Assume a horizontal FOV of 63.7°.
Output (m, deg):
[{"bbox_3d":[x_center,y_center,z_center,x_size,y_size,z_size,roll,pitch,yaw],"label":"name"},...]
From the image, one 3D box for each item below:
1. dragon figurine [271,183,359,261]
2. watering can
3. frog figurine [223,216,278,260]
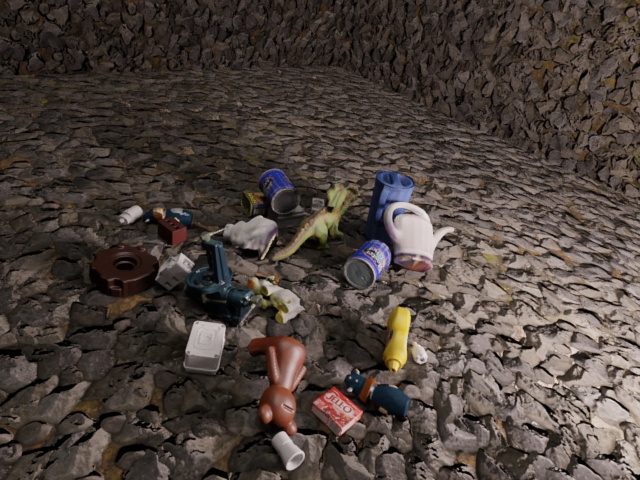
[{"bbox_3d":[0.005,-0.084,1.665,0.123,0.238,0.416,31,33,21],"label":"dragon figurine"},{"bbox_3d":[0.336,0.001,1.696,0.345,0.103,0.228,18,65,-35],"label":"watering can"},{"bbox_3d":[-0.215,-0.025,1.603,0.160,0.120,0.140,28,52,5],"label":"frog figurine"}]
